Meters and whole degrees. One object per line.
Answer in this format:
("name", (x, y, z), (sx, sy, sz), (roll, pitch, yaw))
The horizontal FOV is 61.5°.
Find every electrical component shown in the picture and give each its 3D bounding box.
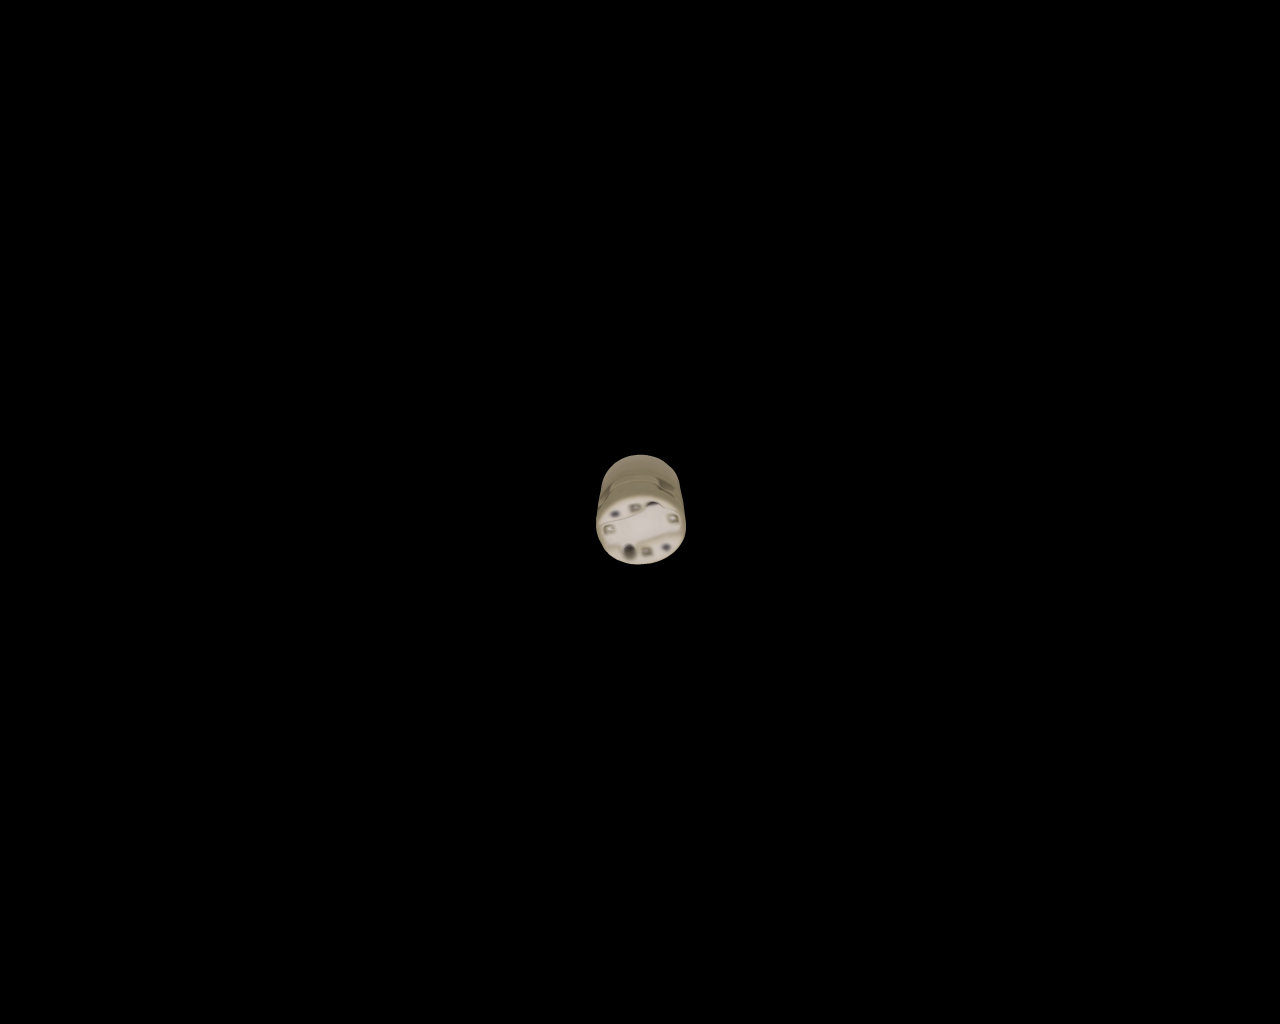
("electrical component", (0.001, -0.003, 0.650), (0.055, 0.055, 0.047), (0, 37, 0))
